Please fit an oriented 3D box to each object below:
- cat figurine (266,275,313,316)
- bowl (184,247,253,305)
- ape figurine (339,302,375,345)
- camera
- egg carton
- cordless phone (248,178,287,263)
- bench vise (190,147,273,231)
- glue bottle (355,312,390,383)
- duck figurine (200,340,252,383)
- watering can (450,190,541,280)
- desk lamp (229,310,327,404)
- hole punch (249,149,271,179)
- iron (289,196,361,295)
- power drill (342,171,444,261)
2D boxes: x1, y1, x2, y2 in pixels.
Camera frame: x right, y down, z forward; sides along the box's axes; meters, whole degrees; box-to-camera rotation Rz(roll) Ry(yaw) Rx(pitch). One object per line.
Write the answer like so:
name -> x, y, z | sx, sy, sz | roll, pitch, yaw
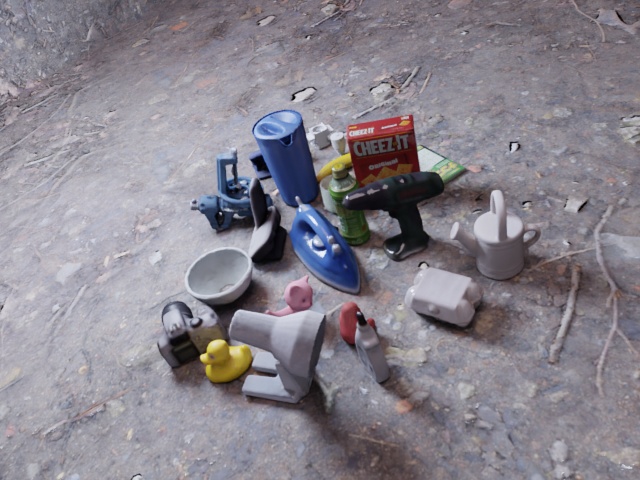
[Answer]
cat figurine -> -0.060, 0.139, 1.230 | 0.128, 0.118, 0.067 | -32, 43, -15
bowl -> -0.232, 0.099, 1.364 | 0.167, 0.075, 0.167 | -10, 42, 9
ape figurine -> 0.069, 0.164, 1.178 | 0.076, 0.092, 0.077 | -39, 46, -22
camera -> -0.297, 0.186, 1.274 | 0.143, 0.101, 0.136 | -26, 42, -9
egg carton -> 0.254, 0.118, 1.180 | 0.149, 0.069, 0.107 | 14, 51, 31
cordless phone -> -0.152, -0.048, 1.410 | 0.094, 0.185, 0.147 | -9, 42, 10
bench vise -> -0.246, -0.129, 1.503 | 0.207, 0.220, 0.121 | -28, 42, -11
glue bottle -> 0.091, 0.193, 1.078 | 0.037, 0.173, 0.078 | -28, 43, -11
duck figurine -> -0.198, 0.241, 1.192 | 0.104, 0.086, 0.077 | -23, 42, -6
watering can -> 0.364, -0.014, 1.190 | 0.173, 0.194, 0.100 | -21, 42, -3
desk lamp -> -0.074, 0.215, 1.081 | 0.202, 0.214, 0.118 | 2, 45, 21
hole punch -> -0.159, -0.249, 1.699 | 0.108, 0.091, 0.101 | -18, 42, 0
iron -> 0.012, 0.005, 1.330 | 0.119, 0.142, 0.257 | -29, 43, -13
power drill -> 0.174, -0.057, 1.291 | 0.230, 0.209, 0.075 | -24, 42, -7
